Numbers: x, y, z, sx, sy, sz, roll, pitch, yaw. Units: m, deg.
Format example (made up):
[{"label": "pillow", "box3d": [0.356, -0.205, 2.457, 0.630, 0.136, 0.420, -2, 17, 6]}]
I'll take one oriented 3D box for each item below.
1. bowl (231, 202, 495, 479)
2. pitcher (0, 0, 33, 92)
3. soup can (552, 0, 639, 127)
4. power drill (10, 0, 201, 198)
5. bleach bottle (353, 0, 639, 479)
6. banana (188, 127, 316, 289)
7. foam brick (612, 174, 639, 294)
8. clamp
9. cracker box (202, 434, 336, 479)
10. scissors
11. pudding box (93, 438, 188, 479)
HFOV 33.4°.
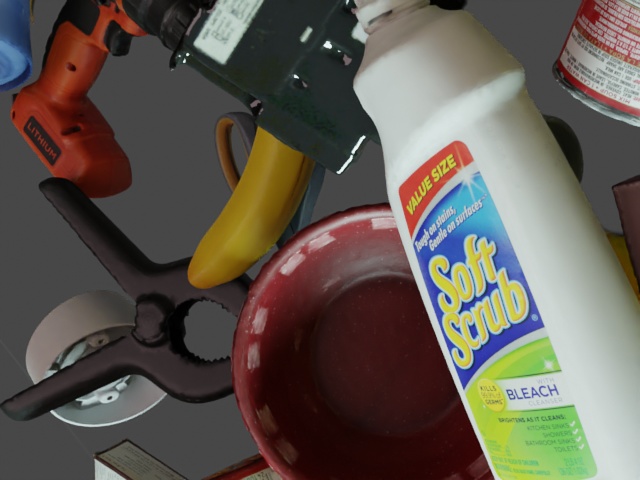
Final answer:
[{"label": "bowl", "box3d": [0.037, 0.062, 0.561, 0.162, 0.055, 0.162, 0, 88, 4]}, {"label": "pitcher", "box3d": [-0.255, -0.222, 0.719, 0.149, 0.144, 0.243, -16, 70, 48]}, {"label": "soup can", "box3d": [0.144, -0.103, 0.427, 0.069, 0.068, 0.102, 38, 126, 31]}, {"label": "power drill", "box3d": [-0.137, -0.121, 0.713, 0.185, 0.057, 0.188, 49, 129, 28]}, {"label": "bleach bottle", "box3d": [0.076, 0.003, 0.469, 0.103, 0.068, 0.251, -19, 99, 56]}, {"label": "banana", "box3d": [-0.032, -0.051, 0.617, 0.070, 0.037, 0.198, 29, 116, 35]}, {"label": "foam brick", "box3d": [0.172, -0.010, 0.439, 0.078, 0.051, 0.053, -13, 94, 46]}, {"label": "clamp", "box3d": [-0.111, 0.062, 0.694, 0.210, 0.036, 0.164, 16, 91, 15]}, {"label": "cracker box", "box3d": [-0.054, 0.176, 0.644, 0.214, 0.163, 0.072, -33, 76, 45]}, {"label": "scissors", "box3d": [-0.004, 0.001, 0.645, 0.096, 0.016, 0.202, -41, 74, 44]}, {"label": "pudding box", "box3d": [-0.128, 0.219, 0.823, 0.114, 0.039, 0.090, 21, 116, 37]}]
